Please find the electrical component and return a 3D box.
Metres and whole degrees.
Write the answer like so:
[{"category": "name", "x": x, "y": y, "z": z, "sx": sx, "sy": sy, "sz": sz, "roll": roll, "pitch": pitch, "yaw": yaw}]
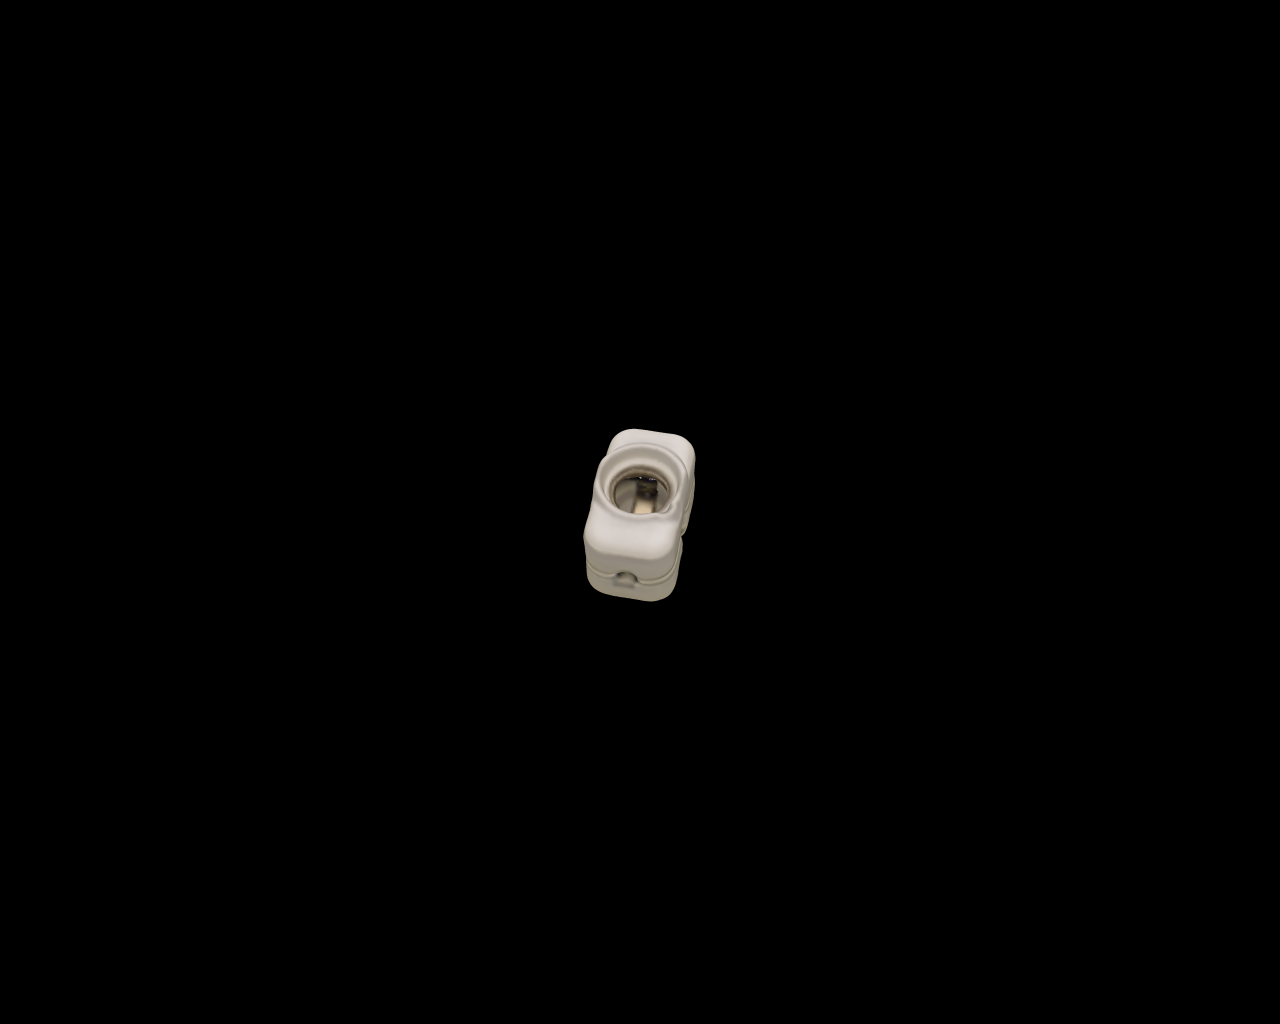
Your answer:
[{"category": "electrical component", "x": 0.001, "y": -0.003, "z": 0.650, "sx": 0.054, "sy": 0.095, "sz": 0.059, "roll": 9, "pitch": -36, "yaw": 7}]
